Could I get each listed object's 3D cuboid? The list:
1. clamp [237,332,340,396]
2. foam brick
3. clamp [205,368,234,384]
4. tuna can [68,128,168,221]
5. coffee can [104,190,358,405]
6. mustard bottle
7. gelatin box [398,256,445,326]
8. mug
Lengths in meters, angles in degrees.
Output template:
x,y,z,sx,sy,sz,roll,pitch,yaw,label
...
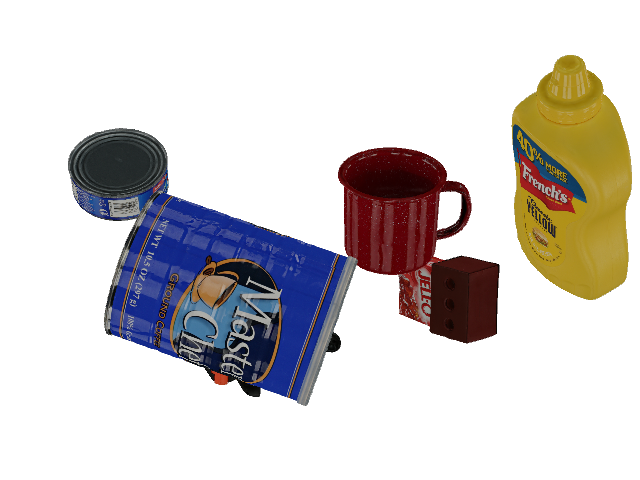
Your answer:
x,y,z,sx,sy,sz,roll,pitch,yaw,label
-0.103,0.122,1.260,0.210,0.036,0.164,14,23,26,clamp
0.149,0.061,1.108,0.051,0.078,0.053,-14,20,-42,foam brick
-0.082,0.088,1.036,0.120,0.039,0.171,2,16,21,clamp
-0.176,-0.058,0.936,0.086,0.086,0.034,0,-42,-4,tuna can
-0.058,0.038,0.706,0.140,0.103,0.103,19,1,2,coffee can
0.170,-0.048,0.726,0.058,0.191,0.096,-28,50,-11,mustard bottle
0.135,0.063,1.350,0.073,0.089,0.030,21,35,39,gelatin box
0.074,-0.025,0.932,0.117,0.081,0.093,-4,33,-5,mug
